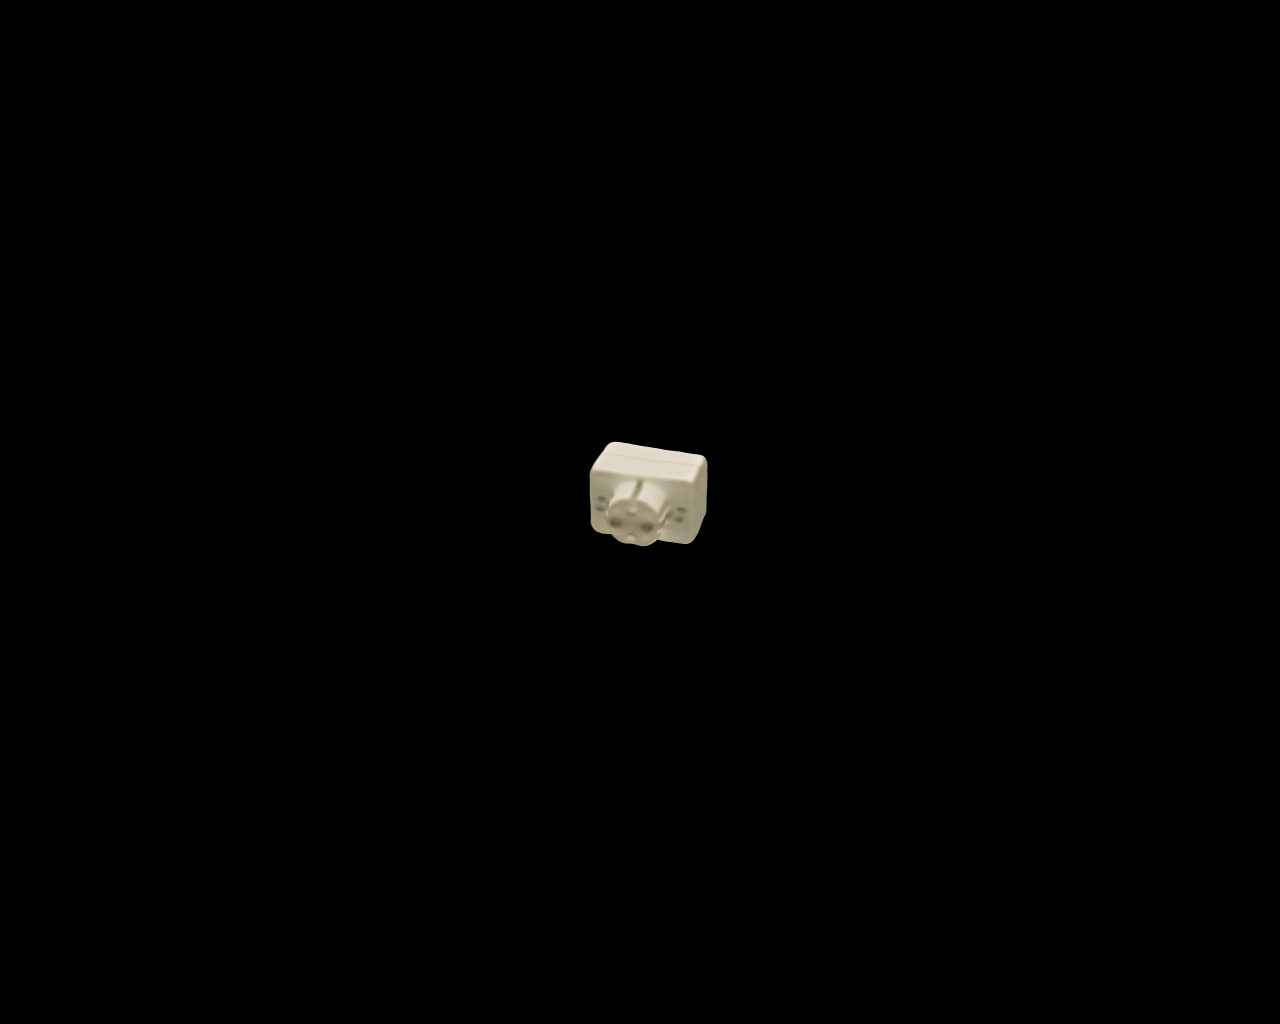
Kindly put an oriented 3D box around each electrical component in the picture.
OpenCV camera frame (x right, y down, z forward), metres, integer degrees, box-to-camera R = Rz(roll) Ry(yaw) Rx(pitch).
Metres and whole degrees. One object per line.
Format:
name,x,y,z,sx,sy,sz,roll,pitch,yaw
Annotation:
electrical component,0.001,-0.003,0.650,0.066,0.047,0.077,8,32,14
